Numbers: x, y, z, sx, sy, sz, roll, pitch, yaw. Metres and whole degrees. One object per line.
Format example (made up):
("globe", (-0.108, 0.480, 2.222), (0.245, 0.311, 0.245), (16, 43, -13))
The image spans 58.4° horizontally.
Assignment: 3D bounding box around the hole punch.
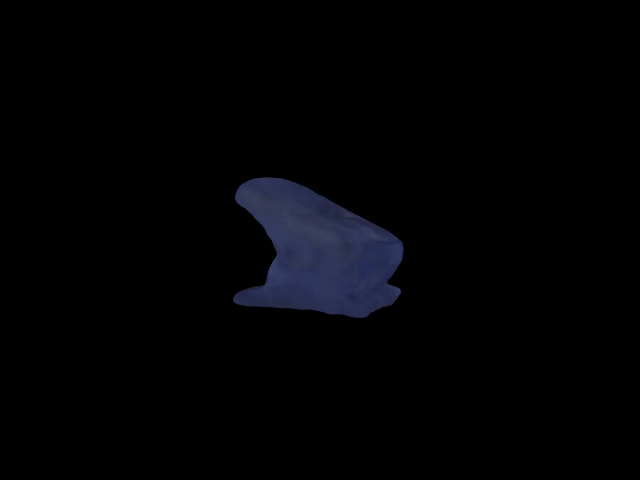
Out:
("hole punch", (0.004, 0.001, 0.400), (0.100, 0.091, 0.109), (1, 4, 24))
